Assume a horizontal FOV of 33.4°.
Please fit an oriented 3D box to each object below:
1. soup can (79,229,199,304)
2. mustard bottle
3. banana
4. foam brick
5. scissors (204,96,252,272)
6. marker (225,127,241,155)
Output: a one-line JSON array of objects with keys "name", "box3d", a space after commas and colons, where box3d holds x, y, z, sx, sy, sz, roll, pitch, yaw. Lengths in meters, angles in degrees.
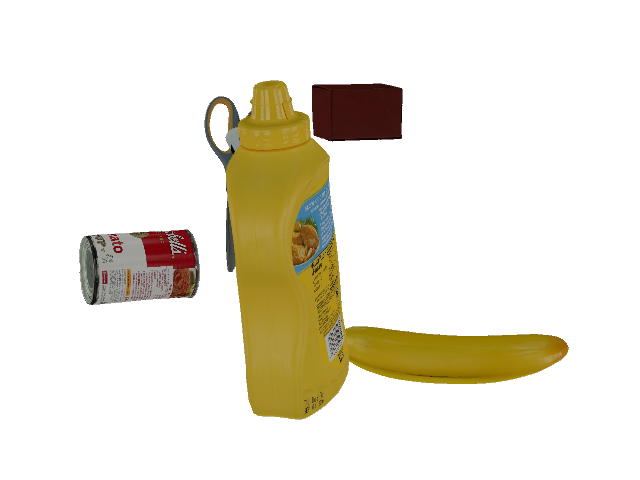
[{"name": "soup can", "box3d": [-0.176, 0.026, 1.030, 0.102, 0.068, 0.069, -3, 1, -24]}, {"name": "mustard bottle", "box3d": [-0.020, 0.001, 0.629, 0.058, 0.192, 0.096, 3, 23, 18]}, {"name": "banana", "box3d": [0.096, 0.086, 0.843, 0.198, 0.037, 0.069, 5, 28, 8]}, {"name": "foam brick", "box3d": [0.036, -0.127, 1.052, 0.078, 0.051, 0.053, -4, 14, -20]}, {"name": "scissors", "box3d": [-0.081, -0.070, 1.226, 0.096, 0.202, 0.016, -12, -6, -14]}, {"name": "marker", "box3d": [-0.052, -0.052, 0.874, 0.020, 0.020, 0.121, 0, 39, -25]}]
